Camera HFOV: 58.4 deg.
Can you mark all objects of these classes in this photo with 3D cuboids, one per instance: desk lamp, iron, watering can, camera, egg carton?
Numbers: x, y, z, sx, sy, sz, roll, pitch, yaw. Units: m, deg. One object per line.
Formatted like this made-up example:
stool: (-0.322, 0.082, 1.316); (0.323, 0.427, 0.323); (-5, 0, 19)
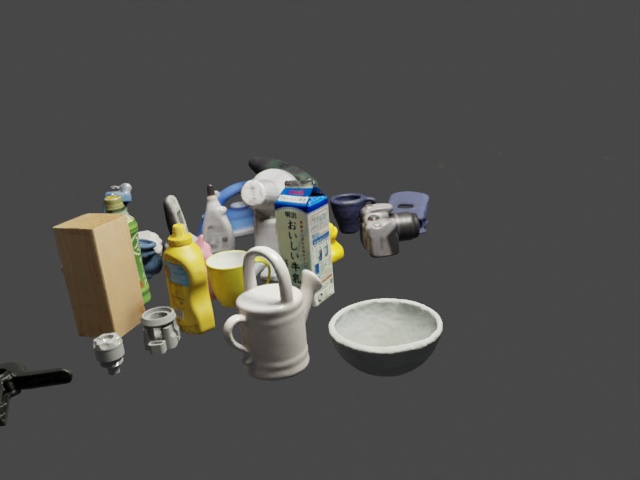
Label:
desk lamp: (-0.115, -0.041, 1.257); (0.117, 0.214, 0.203); (0, 19, 13)
iron: (-0.223, -0.088, 1.538); (0.259, 0.141, 0.118); (-18, 22, -33)
watering can: (-0.070, 0.098, 0.860); (0.100, 0.194, 0.173); (4, 20, 24)
camera: (0.165, -0.032, 1.339); (0.137, 0.101, 0.143); (-7, 19, -5)
egg carton: (-0.452, 0.027, 1.365); (0.150, 0.069, 0.107); (-9, 19, -13)

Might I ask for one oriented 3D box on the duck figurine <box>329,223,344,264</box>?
duck figurine: (0.012, 0.005, 1.290); (0.077, 0.086, 0.105); (5, 21, 28)

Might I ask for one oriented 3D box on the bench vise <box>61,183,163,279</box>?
bench vise: (-0.431, 0.002, 1.197); (0.121, 0.220, 0.208); (4, 20, 24)

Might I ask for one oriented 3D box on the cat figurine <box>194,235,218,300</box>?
cat figurine: (-0.245, 0.050, 1.168); (0.067, 0.118, 0.127); (-8, 19, -9)

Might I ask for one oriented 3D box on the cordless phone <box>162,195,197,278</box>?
cordless phone: (-0.304, -0.018, 1.281); (0.094, 0.185, 0.147); (-6, 19, -3)

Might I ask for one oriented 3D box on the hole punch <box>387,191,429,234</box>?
hole punch: (0.221, -0.069, 1.448); (0.108, 0.091, 0.101); (3, 20, 21)

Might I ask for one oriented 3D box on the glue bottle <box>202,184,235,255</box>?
glue bottle: (-0.252, -0.051, 1.384); (0.078, 0.173, 0.037); (-4, 19, 2)

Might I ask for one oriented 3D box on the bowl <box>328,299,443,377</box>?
bowl: (0.097, 0.153, 0.845); (0.167, 0.075, 0.167); (-4, 19, 2)

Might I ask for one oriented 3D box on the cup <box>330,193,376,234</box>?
cup: (0.087, -0.066, 1.468); (0.117, 0.095, 0.091); (-4, 19, 3)

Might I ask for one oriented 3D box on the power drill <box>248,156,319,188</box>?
power drill: (-0.093, -0.099, 1.431); (0.228, 0.208, 0.076); (13, 26, 43)
